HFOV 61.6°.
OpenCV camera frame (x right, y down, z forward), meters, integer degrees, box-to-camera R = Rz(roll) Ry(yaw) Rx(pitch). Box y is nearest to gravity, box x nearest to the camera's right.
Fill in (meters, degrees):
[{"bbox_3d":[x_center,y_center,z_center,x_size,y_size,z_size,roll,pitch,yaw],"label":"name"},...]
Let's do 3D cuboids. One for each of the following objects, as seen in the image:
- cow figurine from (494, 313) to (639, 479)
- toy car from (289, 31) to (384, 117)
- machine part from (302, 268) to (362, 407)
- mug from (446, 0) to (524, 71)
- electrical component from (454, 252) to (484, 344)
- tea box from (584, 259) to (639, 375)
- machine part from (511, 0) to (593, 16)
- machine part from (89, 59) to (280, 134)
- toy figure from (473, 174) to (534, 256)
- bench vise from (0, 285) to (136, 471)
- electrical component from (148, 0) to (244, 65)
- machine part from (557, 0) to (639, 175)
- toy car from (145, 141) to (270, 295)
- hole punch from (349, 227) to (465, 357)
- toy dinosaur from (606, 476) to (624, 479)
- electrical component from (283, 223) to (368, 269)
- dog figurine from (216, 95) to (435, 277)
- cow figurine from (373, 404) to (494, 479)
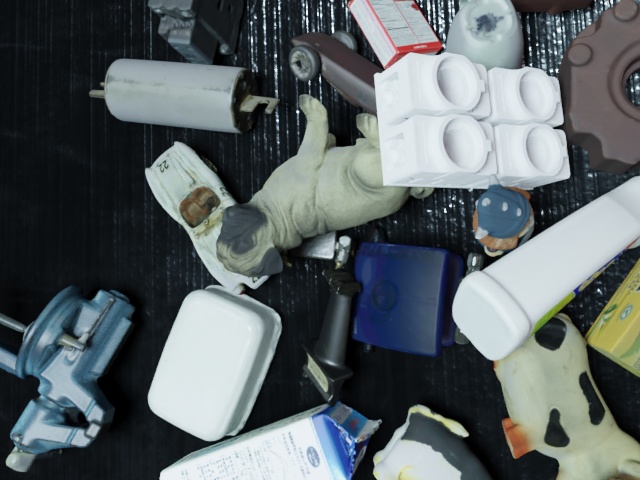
[{"bbox_3d":[0.238,0.166,0.513,0.127,0.085,0.195,-16,78,15],"label":"cow figurine"},{"bbox_3d":[0.053,-0.164,0.585,0.202,0.089,0.053,37,139,15],"label":"toy car"},{"bbox_3d":[0.012,0.099,0.569,0.039,0.084,0.138,4,105,-23],"label":"machine part"},{"bbox_3d":[0.168,-0.212,0.548,0.081,0.107,0.109,-10,85,12],"label":"mug"},{"bbox_3d":[0.156,0.058,0.549,0.021,0.063,0.094,9,94,25],"label":"electrical component"},{"bbox_3d":[0.328,0.047,0.490,0.068,0.098,0.169,35,93,13],"label":"tea box"},{"bbox_3d":[0.222,-0.334,0.495,0.087,0.201,0.201,4,87,18],"label":"machine part"},{"bbox_3d":[-0.165,-0.174,0.645,0.243,0.079,0.079,8,87,15],"label":"machine part"},{"bbox_3d":[0.172,-0.021,0.506,0.058,0.154,0.064,-14,81,15],"label":"toy figure"},{"bbox_3d":[-0.342,0.137,0.632,0.241,0.129,0.223,27,85,-3],"label":"bench vise"},{"bbox_3d":[-0.139,-0.279,0.627,0.058,0.115,0.134,11,88,19],"label":"electrical component"},{"bbox_3d":[0.326,-0.149,0.529,0.180,0.056,0.179,-1,86,13],"label":"machine part"},{"bbox_3d":[-0.128,-0.027,0.633,0.073,0.056,0.202,-41,77,8],"label":"toy car"},{"bbox_3d":[0.086,0.058,0.558,0.116,0.092,0.142,5,90,18],"label":"hole punch"},{"bbox_3d":[0.303,0.285,0.433,0.472,0.105,0.198,-26,114,9],"label":"toy dinosaur"},{"bbox_3d":[-0.002,-0.003,0.605,0.102,0.045,0.078,12,90,15],"label":"electrical component"},{"bbox_3d":[0.003,-0.026,0.549,0.173,0.121,0.190,23,79,28],"label":"dog figurine"},{"bbox_3d":[0.143,0.246,0.539,0.167,0.068,0.098,36,89,14],"label":"cow figurine"}]
